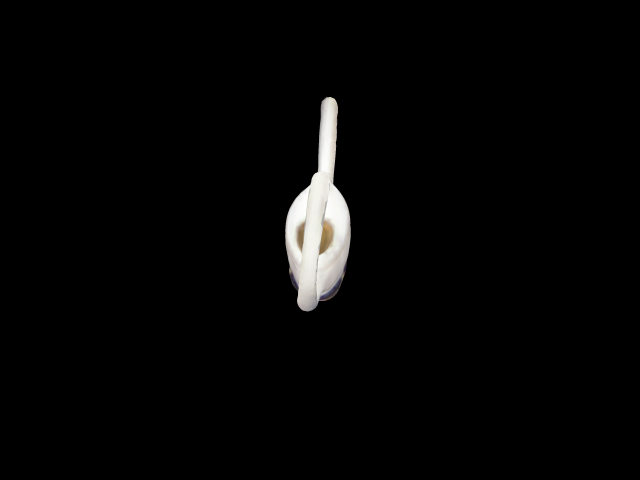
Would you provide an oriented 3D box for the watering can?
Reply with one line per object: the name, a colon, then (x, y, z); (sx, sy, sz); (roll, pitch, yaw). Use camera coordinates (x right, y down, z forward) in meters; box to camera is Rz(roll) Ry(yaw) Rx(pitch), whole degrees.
watering can: (0.003, -0.043, 0.850); (0.104, 0.355, 0.220); (6, -26, 3)
